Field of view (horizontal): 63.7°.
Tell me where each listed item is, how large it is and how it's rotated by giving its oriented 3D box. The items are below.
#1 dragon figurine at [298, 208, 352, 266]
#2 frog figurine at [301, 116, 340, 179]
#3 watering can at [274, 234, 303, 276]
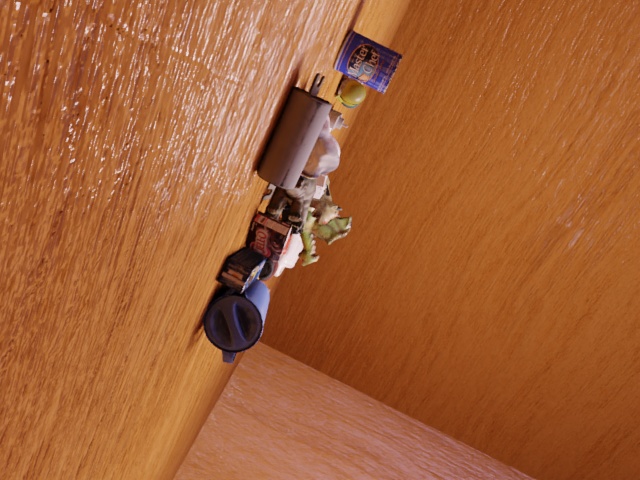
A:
[{"bbox_3d":[0.006,-0.096,1.913,0.409,0.243,0.122,-62,174,3],"label":"dragon figurine"},{"bbox_3d":[-0.009,-0.217,1.066,0.140,0.122,0.157,51,-49,54],"label":"frog figurine"},{"bbox_3d":[-0.132,0.043,2.019,0.347,0.104,0.225,40,74,-88],"label":"watering can"}]
